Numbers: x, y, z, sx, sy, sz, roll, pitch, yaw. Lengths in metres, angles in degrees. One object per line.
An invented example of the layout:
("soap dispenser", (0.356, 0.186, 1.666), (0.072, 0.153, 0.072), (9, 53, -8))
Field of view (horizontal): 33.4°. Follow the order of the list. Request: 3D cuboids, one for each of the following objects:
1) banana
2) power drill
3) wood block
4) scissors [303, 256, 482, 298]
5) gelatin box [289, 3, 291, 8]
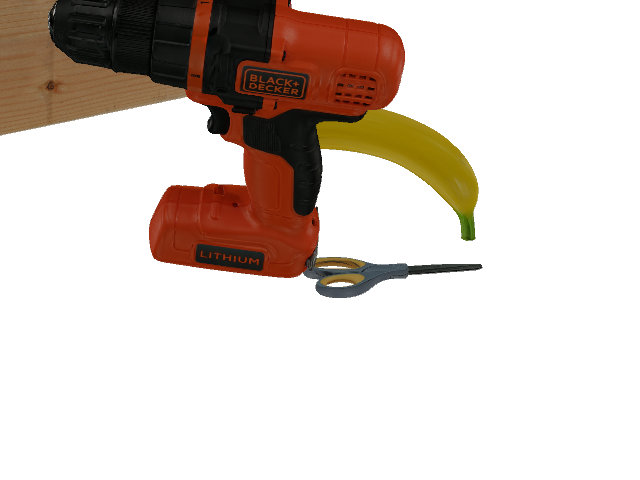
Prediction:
("banana", (0.047, -0.069, 0.837), (0.198, 0.069, 0.037), (25, -2, -2))
("power drill", (-0.058, -0.058, 0.605), (0.184, 0.057, 0.188), (9, -38, -4))
("wood block", (-0.184, -0.159, 0.845), (0.205, 0.091, 0.090), (-17, 48, -33))
("scissors", (0.079, 0.041, 1.178), (0.202, 0.016, 0.096), (3, 23, 6))
("gelatin box", (-0.054, -0.188, 1.016), (0.030, 0.073, 0.089), (13, 46, 20))
